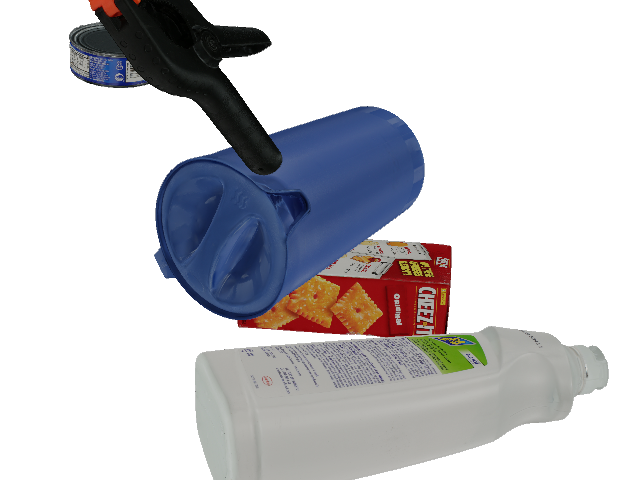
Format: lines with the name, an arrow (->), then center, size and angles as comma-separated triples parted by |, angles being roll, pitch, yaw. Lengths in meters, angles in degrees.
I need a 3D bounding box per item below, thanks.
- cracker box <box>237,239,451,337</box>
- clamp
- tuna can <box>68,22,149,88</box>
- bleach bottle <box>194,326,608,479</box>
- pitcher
cracker box -> 0.031, 0.048, 1.142 | 0.214, 0.072, 0.164 | 4, 14, 7
clamp -> -0.080, -0.113, 0.709 | 0.039, 0.120, 0.171 | -30, -27, 28
tuna can -> -0.189, -0.172, 0.990 | 0.086, 0.034, 0.086 | 5, 30, -3
bleach bottle -> 0.057, 0.094, 0.631 | 0.250, 0.068, 0.103 | -5, 22, -16
pitcher -> -0.022, -0.034, 0.916 | 0.149, 0.145, 0.242 | 27, 33, 26
